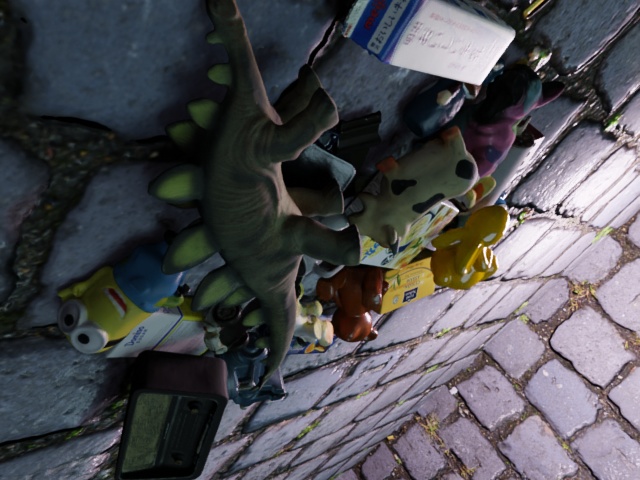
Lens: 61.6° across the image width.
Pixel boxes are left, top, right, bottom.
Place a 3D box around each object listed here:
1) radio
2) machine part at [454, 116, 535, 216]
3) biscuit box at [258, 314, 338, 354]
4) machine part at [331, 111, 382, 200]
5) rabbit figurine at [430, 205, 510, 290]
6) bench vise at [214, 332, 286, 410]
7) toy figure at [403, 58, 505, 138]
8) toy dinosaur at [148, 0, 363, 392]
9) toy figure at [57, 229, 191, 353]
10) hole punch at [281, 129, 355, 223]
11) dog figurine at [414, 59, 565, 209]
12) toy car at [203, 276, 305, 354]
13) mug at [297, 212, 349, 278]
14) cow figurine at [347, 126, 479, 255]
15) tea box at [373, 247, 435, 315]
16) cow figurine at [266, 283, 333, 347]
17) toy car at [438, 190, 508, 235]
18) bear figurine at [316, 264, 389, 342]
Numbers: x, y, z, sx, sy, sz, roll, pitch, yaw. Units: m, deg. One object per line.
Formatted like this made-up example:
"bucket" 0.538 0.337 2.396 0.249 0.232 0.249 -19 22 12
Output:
"radio" -0.218 0.264 0.788 0.131 0.073 0.229 9 127 -19
"machine part" 0.313 -0.127 0.977 0.079 0.079 0.243 -20 147 -31
"biscuit box" -0.036 0.185 1.062 0.063 0.059 0.202 -46 151 16
"machine part" 0.040 -0.109 0.723 0.084 0.039 0.138 -26 150 -33
"rabbit figurine" 0.272 0.004 0.989 0.162 0.122 0.173 -14 148 -41
"bench vise" -0.180 0.234 0.916 0.241 0.129 0.223 -5 153 -15
"toy figure" 0.183 -0.202 0.727 0.154 0.064 0.057 -41 116 -4
"toy dinosaur" -0.063 -0.013 0.559 0.199 0.105 0.470 -13 122 -3
"toy figure" -0.221 0.065 0.634 0.180 0.082 0.089 -40 155 -3
"hole punch" -0.036 -0.088 0.634 0.115 0.092 0.142 23 123 -27
"dog figurine" 0.267 -0.169 0.831 0.219 0.109 0.191 -44 152 7
"toy car" -0.094 0.088 0.801 0.202 0.056 0.073 -41 142 -30
"mug" -0.002 -0.002 0.773 0.107 0.110 0.080 -38 153 -27
"cow figurine" 0.128 -0.064 0.755 0.195 0.127 0.085 -27 -178 10
"tea box" 0.161 0.076 1.088 0.169 0.068 0.098 -16 120 -39
"cow figurine" -0.045 0.140 0.924 0.098 0.068 0.167 -13 138 24
"toy car" 0.333 -0.039 1.114 0.161 0.103 0.109 -47 152 22
"bear figurine" 0.055 0.129 0.989 0.132 0.120 0.195 -59 160 -58
